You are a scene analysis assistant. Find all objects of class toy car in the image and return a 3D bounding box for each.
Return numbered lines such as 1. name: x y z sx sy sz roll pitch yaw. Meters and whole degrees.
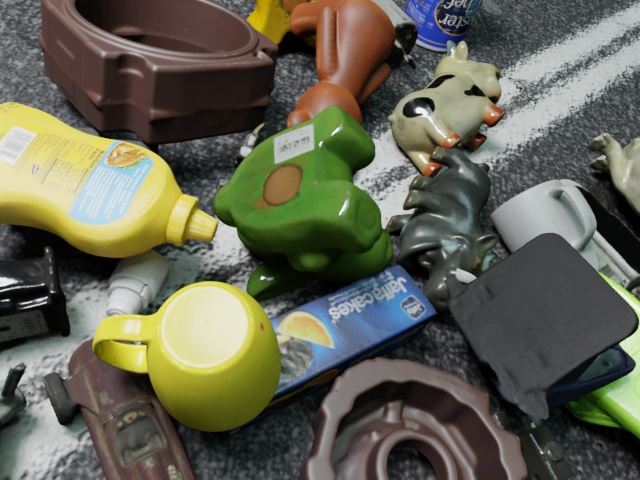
1. toy car: -0.122 0.153 0.374 0.089 0.053 0.202 -17 60 -30
2. toy car: 0.330 0.012 0.604 0.073 0.056 0.202 -20 64 -35

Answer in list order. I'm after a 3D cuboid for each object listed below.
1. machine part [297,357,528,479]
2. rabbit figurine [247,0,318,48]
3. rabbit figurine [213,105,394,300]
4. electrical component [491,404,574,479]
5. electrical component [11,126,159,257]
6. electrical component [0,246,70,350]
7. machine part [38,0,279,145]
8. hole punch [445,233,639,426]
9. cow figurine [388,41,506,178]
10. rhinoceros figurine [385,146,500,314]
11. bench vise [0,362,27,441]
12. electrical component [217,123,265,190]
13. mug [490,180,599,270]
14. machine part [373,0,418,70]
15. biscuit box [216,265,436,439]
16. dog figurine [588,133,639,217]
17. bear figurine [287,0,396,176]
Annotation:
1. machine part: 0.068 0.179 0.407 0.179 0.056 0.179 8 52 -10
2. rabbit figurine: -0.051 -0.352 0.712 0.122 0.162 0.173 -10 40 -9
3. rabbit figurine: -0.001 -0.001 0.471 0.159 0.170 0.121 -25 53 17
4. electrical component: 0.172 0.177 0.431 0.021 0.063 0.094 -10 59 -22
5. electrical component: -0.215 -0.044 0.485 0.134 0.058 0.115 1 53 -16
6. electrical component: -0.253 0.048 0.396 0.119 0.074 0.048 -9 57 -26
7. machine part: -0.161 -0.189 0.552 0.201 0.087 0.201 -18 50 -41
8. hole punch: 0.182 0.075 0.444 0.116 0.092 0.142 -34 50 9
9. cow figurine: 0.160 -0.171 0.671 0.195 0.085 0.127 -35 77 -32
10. rhinoceros figurine: 0.130 -0.011 0.555 0.112 0.073 0.190 27 53 -4
11. bench vise: -0.307 0.119 0.303 0.241 0.128 0.224 41 55 6
12. electrical component: -0.044 -0.068 0.545 0.102 0.045 0.078 21 64 -10
13. mug: 0.249 -0.004 0.564 0.081 0.109 0.107 -18 74 -26
14. machine part: 0.057 -0.318 0.748 0.079 0.079 0.243 -25 65 -29
15. biscuit box: -0.001 0.087 0.448 0.203 0.062 0.059 -21 64 -27
16. dog figurine: 0.420 -0.044 0.635 0.172 0.121 0.190 5 59 -45
17. bear figurine: 0.012 -0.176 0.625 0.120 0.132 0.195 26 81 -36
